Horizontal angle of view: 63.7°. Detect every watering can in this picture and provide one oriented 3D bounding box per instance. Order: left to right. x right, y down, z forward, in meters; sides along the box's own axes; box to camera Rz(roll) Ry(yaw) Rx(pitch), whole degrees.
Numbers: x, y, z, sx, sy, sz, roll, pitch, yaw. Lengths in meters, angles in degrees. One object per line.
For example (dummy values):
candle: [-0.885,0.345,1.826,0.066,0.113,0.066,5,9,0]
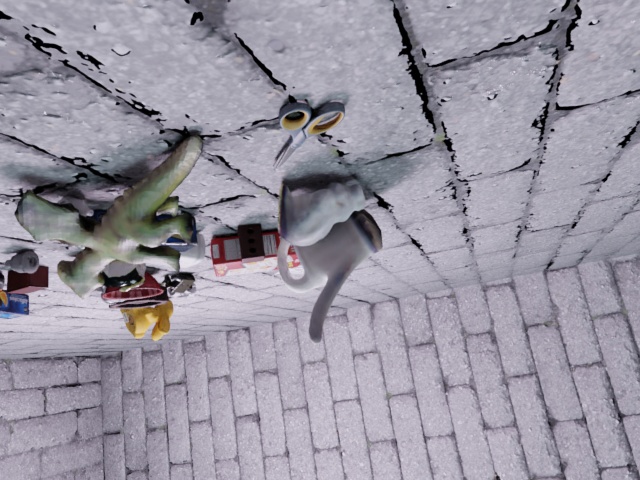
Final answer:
watering can: [0.026,0.039,1.013,0.224,0.355,0.102,-31,125,4]

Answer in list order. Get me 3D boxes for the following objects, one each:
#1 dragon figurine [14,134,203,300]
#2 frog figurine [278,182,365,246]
dragon figurine: [-0.331,-0.030,0.793,0.243,0.125,0.401,0,142,-26]
frog figurine: [0.003,-0.048,0.949,0.159,0.125,0.134,3,145,-2]
